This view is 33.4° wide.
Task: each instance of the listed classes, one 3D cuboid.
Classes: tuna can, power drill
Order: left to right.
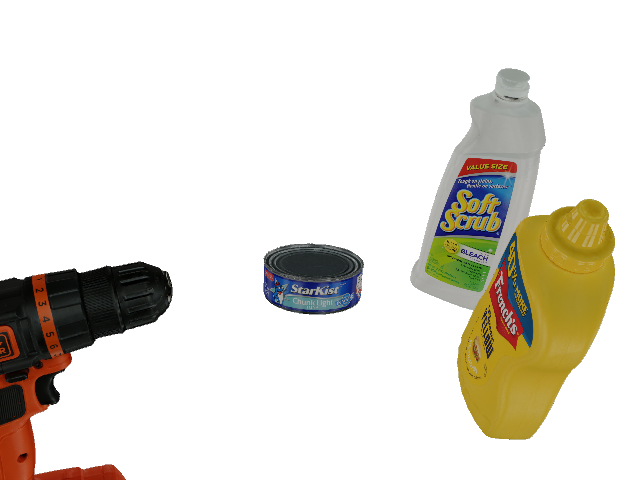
[{"bbox_3d":[-0.174,0.109,0.692,0.184,0.188,0.057,-12,26,-8],"label":"power drill"},{"bbox_3d":[-0.007,0.033,0.916,0.086,0.034,0.086,2,19,-1],"label":"tuna can"}]

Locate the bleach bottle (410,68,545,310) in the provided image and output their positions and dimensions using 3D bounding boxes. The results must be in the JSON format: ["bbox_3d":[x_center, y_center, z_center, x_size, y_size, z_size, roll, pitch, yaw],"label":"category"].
[{"bbox_3d":[0.158,-0.052,1.048,0.103,0.251,0.068,21,38,20],"label":"bleach bottle"}]

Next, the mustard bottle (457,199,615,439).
[{"bbox_3d":[0.137,0.041,0.665,0.058,0.096,0.192,5,-38,-8],"label":"mustard bottle"}]
